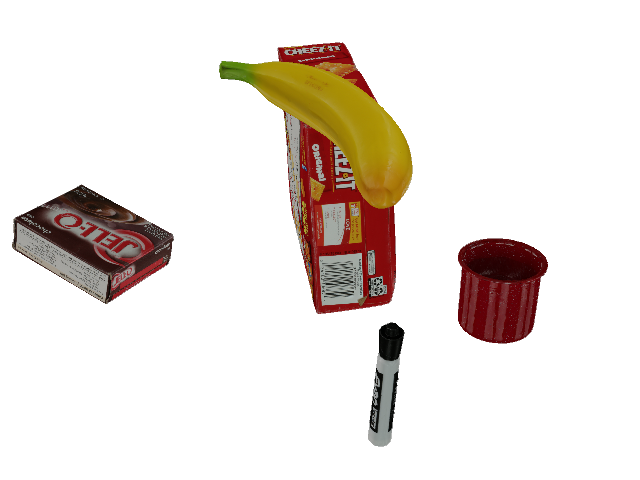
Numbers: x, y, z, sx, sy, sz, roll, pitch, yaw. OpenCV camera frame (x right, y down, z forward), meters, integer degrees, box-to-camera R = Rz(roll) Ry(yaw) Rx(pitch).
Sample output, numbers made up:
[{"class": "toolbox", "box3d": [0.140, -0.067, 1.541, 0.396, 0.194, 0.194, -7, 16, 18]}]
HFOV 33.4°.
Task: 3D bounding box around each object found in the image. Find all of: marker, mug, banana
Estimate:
[{"class": "marker", "box3d": [0.050, 0.112, 0.824, 0.020, 0.121, 0.020, 2, 37, -2]}, {"class": "mug", "box3d": [0.186, 0.049, 1.137, 0.093, 0.081, 0.117, -5, 30, -10]}, {"class": "banana", "box3d": [0.010, -0.070, 0.660, 0.069, 0.037, 0.198, -19, 36, -25]}]

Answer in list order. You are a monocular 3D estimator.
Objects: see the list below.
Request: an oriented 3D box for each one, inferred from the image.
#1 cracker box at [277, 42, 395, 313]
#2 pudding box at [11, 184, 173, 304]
[{"class": "cracker box", "box3d": [0.011, -0.062, 0.910, 0.072, 0.164, 0.214, -6, 26, -4]}, {"class": "pudding box", "box3d": [-0.203, 0.001, 0.952, 0.114, 0.039, 0.089, 26, 33, 20]}]
